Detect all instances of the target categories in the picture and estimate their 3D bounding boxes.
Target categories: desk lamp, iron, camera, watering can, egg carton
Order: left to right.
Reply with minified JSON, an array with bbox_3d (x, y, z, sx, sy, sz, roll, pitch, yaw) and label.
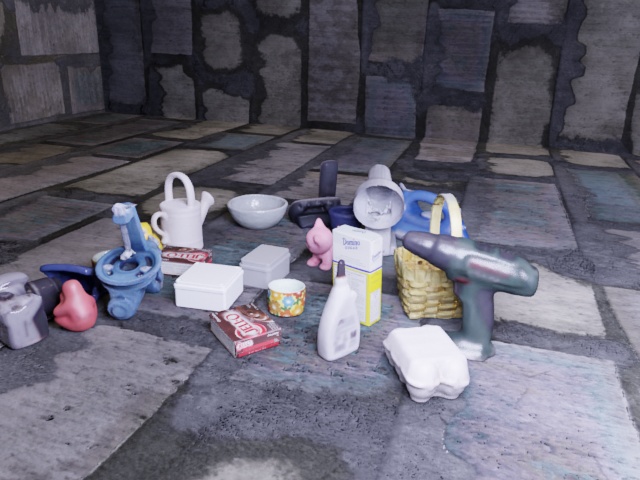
[{"bbox_3d":[-0.523,0.109,1.024,0.142,0.101,0.137,17,25,36],"label":"camera"},{"bbox_3d":[-0.338,-0.074,1.407,0.100,0.194,0.173,7,21,15],"label":"watering can"},{"bbox_3d":[0.141,-0.069,1.409,0.118,0.214,0.203,3,20,4],"label":"desk lamp"},{"bbox_3d":[0.167,0.192,0.906,0.107,0.069,0.150,-3,21,-14],"label":"egg carton"},{"bbox_3d":[0.296,-0.060,1.505,0.257,0.141,0.119,20,27,40],"label":"iron"}]

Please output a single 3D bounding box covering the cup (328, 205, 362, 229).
[{"bbox_3d":[0.069,-0.038,1.490,0.091,0.095,0.118,7,21,14],"label":"cup"}]

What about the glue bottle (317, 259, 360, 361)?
[{"bbox_3d":[0.034,0.113,0.957,0.078,0.173,0.037,-14,26,-37],"label":"glue bottle"}]

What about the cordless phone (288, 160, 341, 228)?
[{"bbox_3d":[-0.013,-0.133,1.613,0.148,0.185,0.094,-8,22,-24],"label":"cordless phone"}]

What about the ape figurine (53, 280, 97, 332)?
[{"bbox_3d":[-0.441,0.114,1.032,0.078,0.092,0.075,-14,26,-37],"label":"ape figurine"}]

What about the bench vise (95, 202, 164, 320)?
[{"bbox_3d":[-0.371,0.018,1.114,0.122,0.220,0.207,-4,21,-14],"label":"bench vise"}]

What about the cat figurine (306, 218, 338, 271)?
[{"bbox_3d":[0.012,0.005,1.335,0.067,0.118,0.128,16,25,35],"label":"cat figurine"}]

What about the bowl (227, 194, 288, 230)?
[{"bbox_3d":[-0.173,-0.071,1.590,0.167,0.075,0.167,2,20,0],"label":"bowl"}]

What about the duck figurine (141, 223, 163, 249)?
[{"bbox_3d":[-0.416,0.000,1.357,0.077,0.086,0.105,6,20,11],"label":"duck figurine"}]

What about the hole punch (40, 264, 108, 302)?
[{"bbox_3d":[-0.485,0.075,1.135,0.108,0.091,0.101,3,20,3],"label":"hole punch"}]

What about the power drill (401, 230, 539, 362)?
[{"bbox_3d":[0.246,0.094,0.978,0.229,0.208,0.076,7,21,13],"label":"power drill"}]
